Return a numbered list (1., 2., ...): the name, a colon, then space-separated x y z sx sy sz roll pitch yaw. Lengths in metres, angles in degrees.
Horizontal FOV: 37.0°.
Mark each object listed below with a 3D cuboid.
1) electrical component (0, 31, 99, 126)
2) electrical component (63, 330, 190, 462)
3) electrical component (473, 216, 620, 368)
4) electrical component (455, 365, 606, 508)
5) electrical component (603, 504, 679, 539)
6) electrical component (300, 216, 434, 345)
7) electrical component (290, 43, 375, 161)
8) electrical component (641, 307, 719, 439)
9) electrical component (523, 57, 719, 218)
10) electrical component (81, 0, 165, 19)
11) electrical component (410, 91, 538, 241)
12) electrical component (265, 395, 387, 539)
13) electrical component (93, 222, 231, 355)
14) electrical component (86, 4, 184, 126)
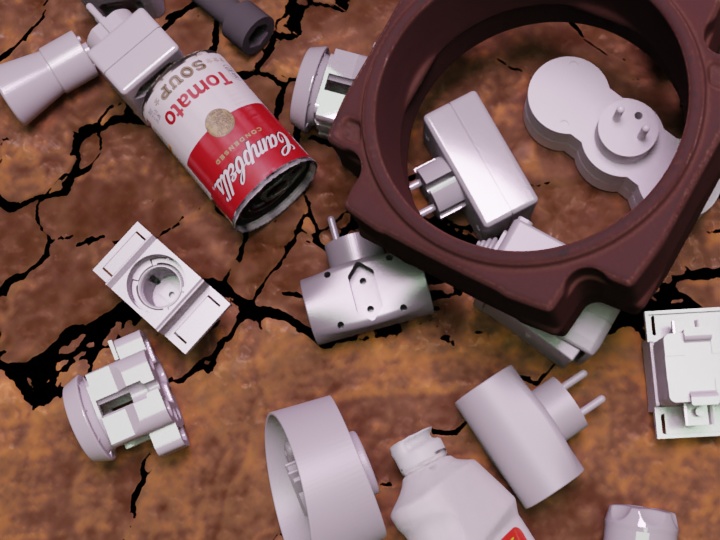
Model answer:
1. electrical component: -0.211 -0.133 0.729 0.065 0.044 0.044 -32 79 -7
2. electrical component: -0.149 0.085 0.673 0.057 0.058 0.078 -23 79 -4
3. electrical component: 0.110 0.014 0.667 0.096 0.061 0.061 29 82 9
4. electrical component: 0.112 0.092 0.660 0.079 0.044 0.077 -33 79 -3
5. electrical component: 0.166 0.172 0.642 0.043 0.043 0.062 7 81 5
6. electrical component: 0.000 0.000 0.686 0.077 0.043 0.079 -15 78 1
7. electrical component: -0.011 -0.113 0.703 0.057 0.058 0.078 15 80 4
8. electrical component: 0.239 0.059 0.649 0.121 0.063 0.078 -4 79 3
9. electrical component: 0.165 -0.083 0.676 0.138 0.073 0.052 40 84 10
10. electrical component: -0.169 -0.222 0.735 0.050 0.055 0.089 -9 78 2
11. electrical component: 0.060 -0.057 0.691 0.076 0.047 0.083 -27 78 -3
12. electrical component: -0.025 0.126 0.638 0.064 0.099 0.099 -21 78 -7
13. electrical component: -0.123 0.014 0.682 0.081 0.064 0.042 41 83 10
14. electrical component: -0.154 -0.146 0.714 0.047 0.065 0.076 -42 79 -5
